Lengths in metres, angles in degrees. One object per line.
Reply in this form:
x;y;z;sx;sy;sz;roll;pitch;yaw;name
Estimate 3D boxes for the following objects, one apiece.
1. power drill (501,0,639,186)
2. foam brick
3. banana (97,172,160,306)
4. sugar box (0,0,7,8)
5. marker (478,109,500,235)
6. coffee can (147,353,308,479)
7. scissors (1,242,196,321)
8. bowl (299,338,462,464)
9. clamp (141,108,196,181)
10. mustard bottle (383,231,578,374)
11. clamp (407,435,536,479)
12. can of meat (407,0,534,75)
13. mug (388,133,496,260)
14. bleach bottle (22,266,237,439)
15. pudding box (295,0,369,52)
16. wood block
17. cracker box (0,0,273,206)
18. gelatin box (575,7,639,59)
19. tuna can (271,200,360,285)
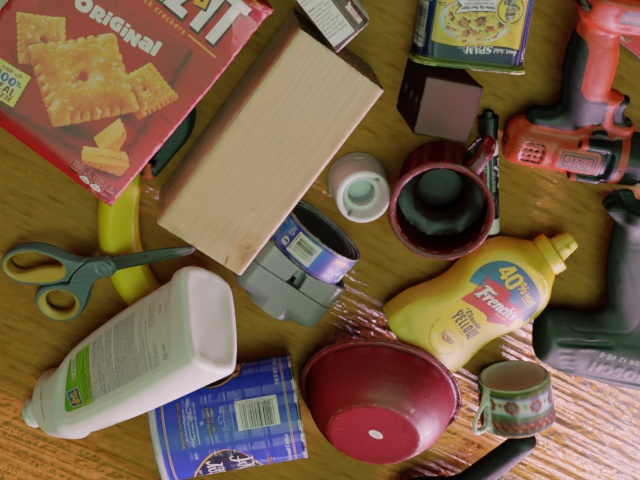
0.270;-0.132;0.943;0.184;0.057;0.188;8;126;-5;power drill
0.104;-0.125;0.940;0.051;0.078;0.053;9;111;-12;foam brick
-0.168;0.011;0.983;0.069;0.037;0.198;-16;121;5;banana
-0.317;-0.194;0.883;0.176;0.048;0.093;33;104;-21;sugar box
0.159;-0.064;1.003;0.020;0.020;0.121;-6;113;-4;marker
-0.089;0.171;1.029;0.140;0.103;0.103;-10;113;-2;coffee can
-0.196;0.038;0.970;0.202;0.016;0.096;3;128;18;scissors
0.055;0.169;1.037;0.162;0.055;0.162;6;133;7;bowl
-0.156;-0.138;0.927;0.120;0.039;0.171;13;111;-7;clamp
0.163;0.052;1.031;0.192;0.058;0.096;-34;114;8;mustard bottle
0.143;0.268;1.116;0.210;0.036;0.164;-10;130;5;clamp
0.133;-0.194;0.926;0.102;0.057;0.084;4;110;-8;can of meat
0.117;-0.049;0.962;0.093;0.081;0.117;33;114;-7;mug
-0.188;0.116;0.985;0.251;0.102;0.068;-26;147;32;bleach bottle
-0.004;-0.211;0.873;0.039;0.113;0.090;-38;110;11;pudding box
-0.046;-0.086;0.934;0.090;0.090;0.206;33;106;-18;wood block
-0.167;-0.158;0.856;0.164;0.072;0.214;39;98;-17;cracker box
0.286;-0.209;0.950;0.089;0.030;0.073;33;106;-17;gelatin box
-0.006;0.001;0.976;0.086;0.086;0.034;35;106;-18;tuna can
